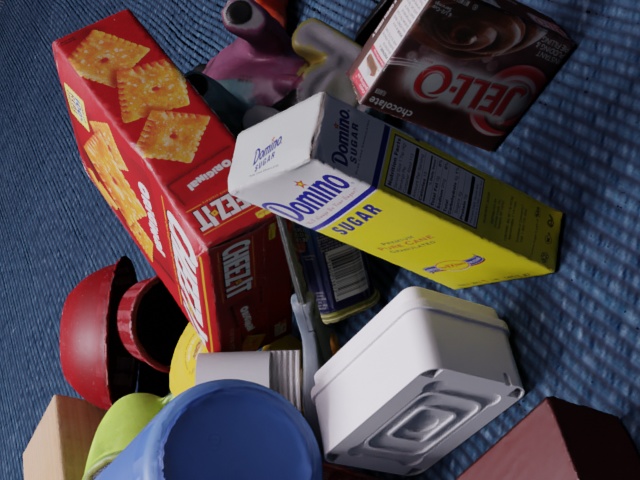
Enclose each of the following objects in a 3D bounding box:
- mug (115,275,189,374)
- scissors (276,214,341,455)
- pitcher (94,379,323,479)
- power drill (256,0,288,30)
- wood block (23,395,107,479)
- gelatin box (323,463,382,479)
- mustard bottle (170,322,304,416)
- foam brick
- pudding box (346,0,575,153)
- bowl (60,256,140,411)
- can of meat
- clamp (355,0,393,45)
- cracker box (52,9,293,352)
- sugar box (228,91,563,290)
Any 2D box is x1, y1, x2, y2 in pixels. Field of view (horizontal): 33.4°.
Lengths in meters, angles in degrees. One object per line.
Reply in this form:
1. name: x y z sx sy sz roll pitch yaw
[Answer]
1. mug: -0.135 0.085 0.976 0.082 0.093 0.117 -7 103 65
2. scissors: -0.009 0.063 0.676 0.016 0.201 0.096 -6 52 12
3. pitcher: -0.091 0.182 0.702 0.243 0.145 0.149 127 155 -60
4. power drill: -0.011 -0.277 0.996 0.188 0.057 0.184 -48 32 31
5. wood block: -0.219 0.254 1.004 0.091 0.090 0.206 -58 31 23
6. gelatin box: 0.016 0.194 0.686 0.073 0.030 0.089 -3 71 60
7. mustard bottle: -0.055 0.110 0.834 0.096 0.058 0.192 -61 29 -4
8. foam brick: 0.115 0.123 0.530 0.078 0.052 0.051 -50 34 32
9. pudding box: 0.087 -0.111 0.660 0.090 0.113 0.039 -56 34 28
10. bowl: -0.218 0.096 1.052 0.162 0.055 0.162 1 -91 -88
11. can of meat: -0.005 0.001 0.772 0.102 0.057 0.084 38 145 61
12. clamp: 0.088 -0.199 0.788 0.172 0.039 0.120 -61 30 18
13. cracker box: -0.104 -0.034 0.767 0.214 0.072 0.164 52 159 28
14. sugar box: 0.044 -0.021 0.612 0.094 0.176 0.048 -17 58 56
